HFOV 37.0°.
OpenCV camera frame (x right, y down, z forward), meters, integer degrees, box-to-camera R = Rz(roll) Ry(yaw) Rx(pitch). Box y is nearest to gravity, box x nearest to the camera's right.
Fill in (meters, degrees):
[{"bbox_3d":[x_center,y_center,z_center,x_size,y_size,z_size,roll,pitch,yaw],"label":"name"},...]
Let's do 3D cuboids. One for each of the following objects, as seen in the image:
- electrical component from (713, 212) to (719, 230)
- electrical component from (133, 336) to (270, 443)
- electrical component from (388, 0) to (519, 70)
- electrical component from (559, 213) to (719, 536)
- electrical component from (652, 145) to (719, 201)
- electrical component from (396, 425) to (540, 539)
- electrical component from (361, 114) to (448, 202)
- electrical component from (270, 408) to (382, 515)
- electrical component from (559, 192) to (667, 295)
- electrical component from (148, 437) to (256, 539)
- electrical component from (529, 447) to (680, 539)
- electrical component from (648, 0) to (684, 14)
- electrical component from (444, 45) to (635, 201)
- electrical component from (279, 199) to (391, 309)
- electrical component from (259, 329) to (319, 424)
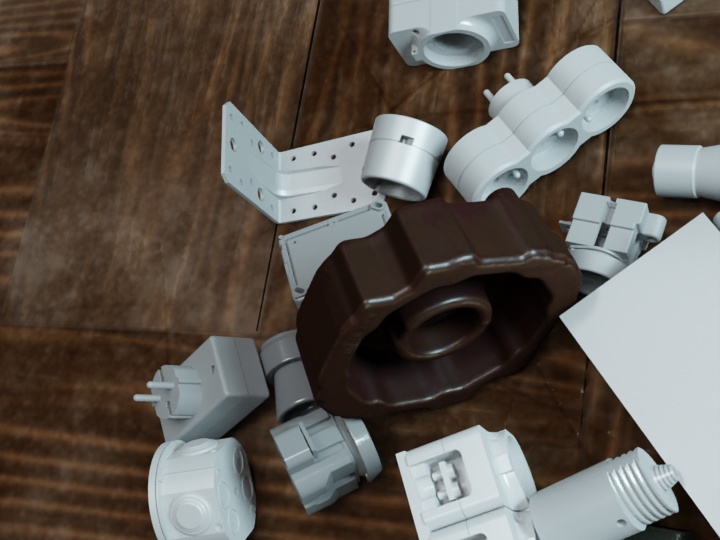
[{"bbox_3d":[0.273,-0.029,0.658,0.089,0.050,0.055,-35,60,7],"label":"electrical component"},{"bbox_3d":[-0.120,0.086,0.751,0.083,0.076,0.047,-42,55,37],"label":"electrical component"},{"bbox_3d":[0.071,-0.189,0.809,0.089,0.050,0.055,-7,67,21],"label":"electrical component"},{"bbox_3d":[0.219,0.075,0.632,0.105,0.060,0.186,-37,61,9],"label":"electrical component"},{"bbox_3d":[0.224,-0.063,0.699,0.065,0.044,0.044,5,72,30],"label":"electrical component"},{"bbox_3d":[0.083,0.176,0.636,0.062,0.089,0.150,-23,63,14],"label":"electrical component"},{"bbox_3d":[0.031,-0.080,0.782,0.055,0.055,0.047,13,79,27],"label":"electrical component"},{"bbox_3d":[-0.022,0.122,0.716,0.057,0.078,0.058,-25,58,-9],"label":"electrical component"},{"bbox_3d":[0.160,-0.015,0.705,0.066,0.048,0.055,13,68,27],"label":"electrical component"},{"bbox_3d":[-0.108,0.154,0.734,0.051,0.080,0.080,-11,66,14],"label":"electrical component"},{"bbox_3d":[0.142,0.130,0.606,0.081,0.043,0.043,-31,60,23],"label":"electrical component"},{"bbox_3d":[0.219,-0.231,0.746,0.066,0.077,0.047,-36,60,7],"label":"electrical component"},{"bbox_3d":[0.116,-0.109,0.756,0.138,0.052,0.073,-38,60,6],"label":"electrical component"},{"bbox_3d":[0.000,0.000,0.755,0.096,0.061,0.061,-20,50,3],"label":"electrical component"},{"bbox_3d":[-0.044,0.076,0.757,0.045,0.045,0.055,-26,62,12],"label":"electrical component"}]
